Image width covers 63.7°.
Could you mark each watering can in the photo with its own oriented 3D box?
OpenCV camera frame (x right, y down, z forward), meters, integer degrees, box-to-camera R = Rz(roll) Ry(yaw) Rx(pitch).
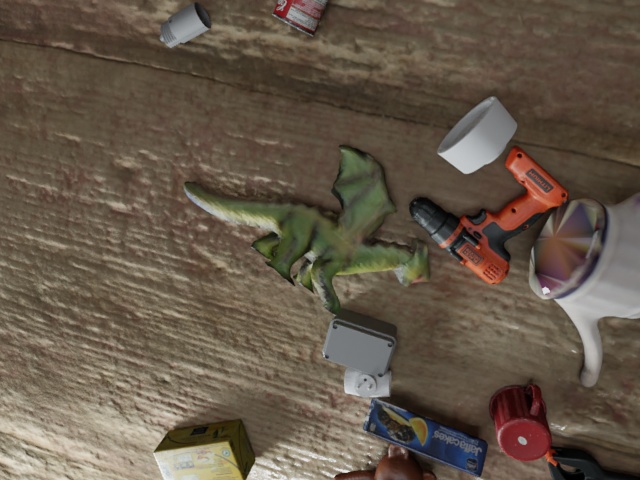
[{"bbox_3d":[0.400,0.069,0.734,0.224,0.106,0.342,14,113,-14],"label":"watering can"}]

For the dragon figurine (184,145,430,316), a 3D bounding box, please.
[{"bbox_3d":[0.003,-0.042,0.826,0.410,0.122,0.242,39,93,-2],"label":"dragon figurine"}]
